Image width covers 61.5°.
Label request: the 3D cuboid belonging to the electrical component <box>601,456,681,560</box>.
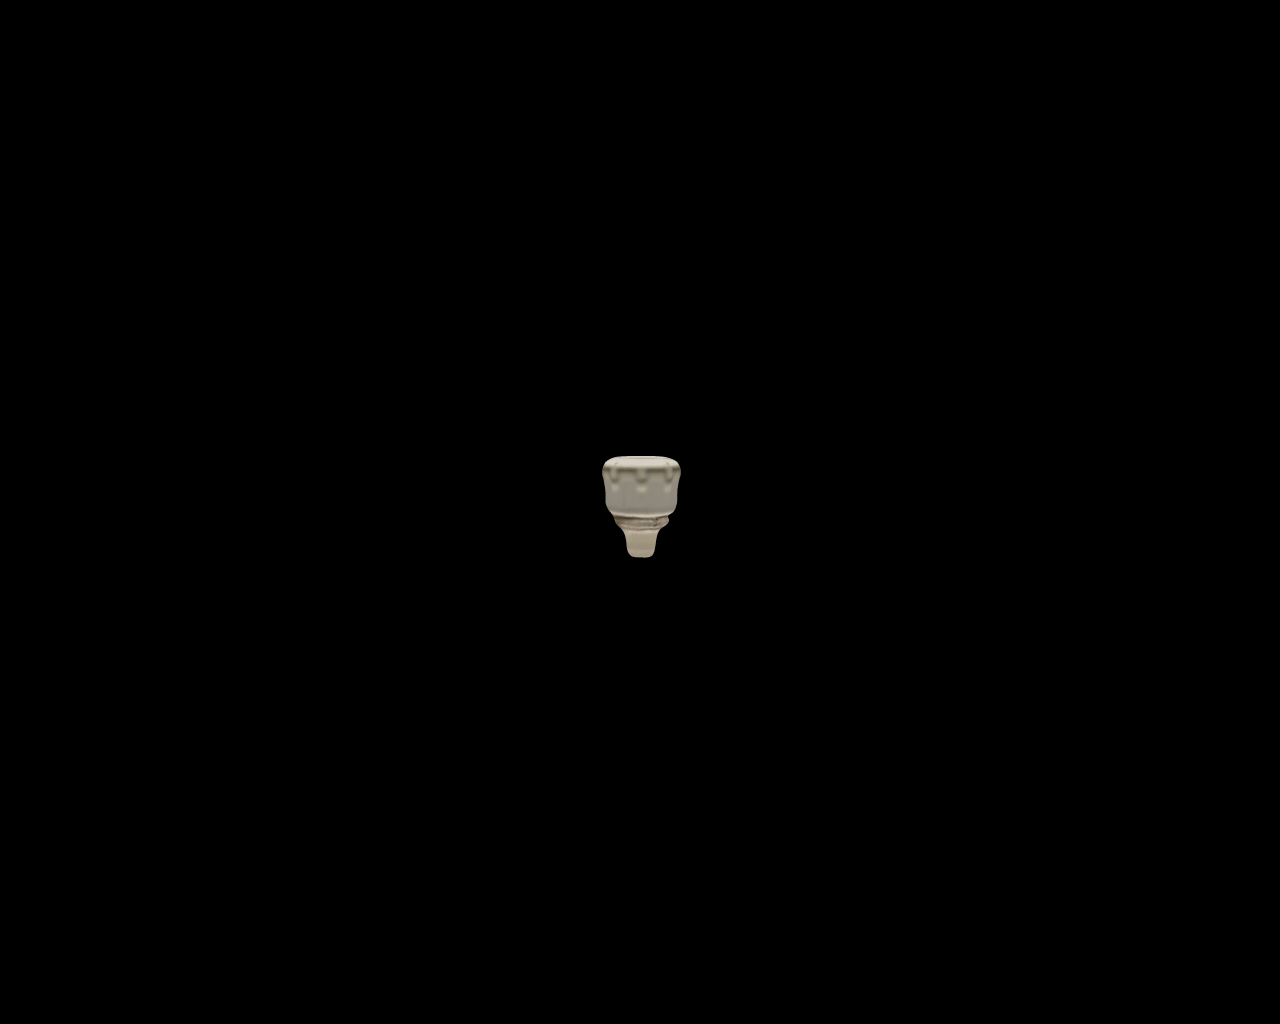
[{"bbox_3d":[0.001,-0.003,0.650,0.048,0.062,0.048,0,5,0],"label":"electrical component"}]
